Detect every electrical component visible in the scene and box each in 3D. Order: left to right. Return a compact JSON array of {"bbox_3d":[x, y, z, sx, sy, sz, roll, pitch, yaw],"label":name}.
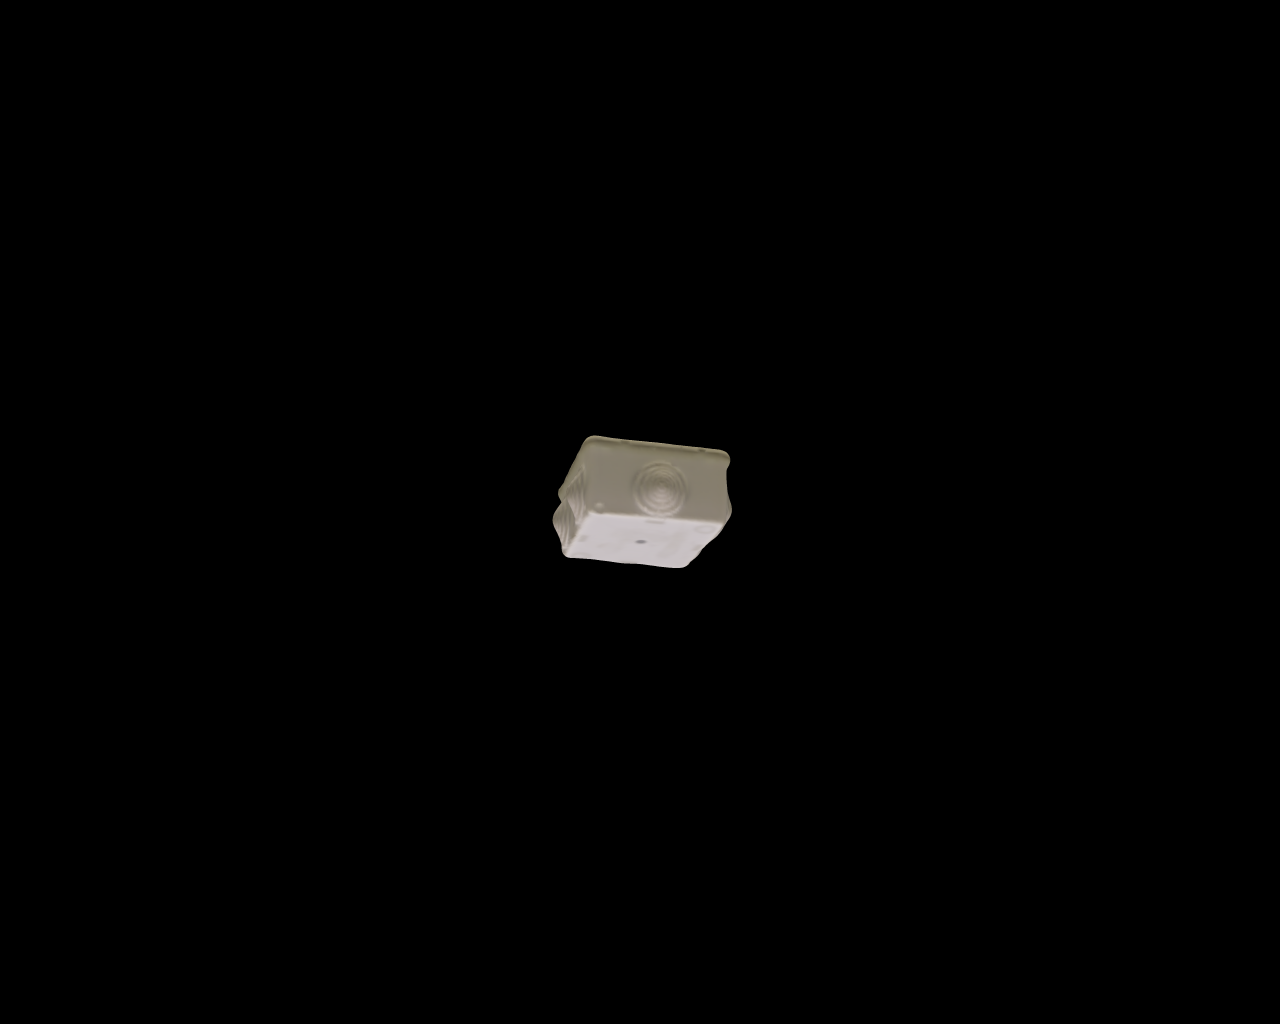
[{"bbox_3d":[0.001,-0.003,0.650,0.100,0.048,0.099,6,-23,-14],"label":"electrical component"}]
